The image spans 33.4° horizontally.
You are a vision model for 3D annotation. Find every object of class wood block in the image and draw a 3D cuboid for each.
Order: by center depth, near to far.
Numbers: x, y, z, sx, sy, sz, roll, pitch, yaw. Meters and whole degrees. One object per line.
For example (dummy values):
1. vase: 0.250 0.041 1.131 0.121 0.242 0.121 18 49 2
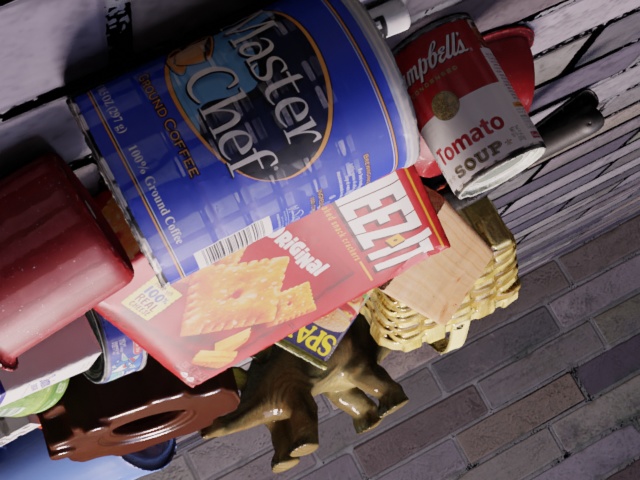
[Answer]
1. wood block: 0.077 0.003 0.945 0.090 0.091 0.206 -56 156 1

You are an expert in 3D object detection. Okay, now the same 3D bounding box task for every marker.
1. marker: -0.006 -0.104 0.588 0.121 0.020 0.020 -25 169 -15

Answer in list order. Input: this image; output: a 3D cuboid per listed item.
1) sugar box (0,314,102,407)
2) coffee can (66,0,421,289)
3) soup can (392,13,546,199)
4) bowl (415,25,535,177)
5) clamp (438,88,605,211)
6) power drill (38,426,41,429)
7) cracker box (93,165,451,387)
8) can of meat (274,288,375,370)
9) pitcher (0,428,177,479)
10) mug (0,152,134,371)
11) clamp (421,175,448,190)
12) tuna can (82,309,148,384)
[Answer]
1. sugar box: -0.225 0.063 0.607 0.175 0.093 0.048 -21 168 -32
2. coffee can: -0.037 -0.053 0.520 0.140 0.103 0.103 -27 169 -7
3. soup can: 0.094 -0.086 0.698 0.068 0.102 0.068 -27 169 -6
4. bowl: 0.105 -0.095 0.816 0.162 0.055 0.162 -27 169 -6
5. clamp: 0.191 -0.080 1.049 0.210 0.036 0.164 -34 -176 12
6. power drill: -0.182 0.108 1.021 0.187 0.057 0.185 -17 161 -43
7. cracker box: -0.036 -0.003 0.694 0.214 0.072 0.164 -29 145 4
8. can of meat: -0.013 0.050 0.898 0.102 0.058 0.084 34 89 -41
9. pitcher: -0.290 0.225 1.156 0.243 0.149 0.144 -30 -175 23
10. mug: -0.148 0.013 0.565 0.081 0.093 0.117 -33 149 -5
11. clamp: 0.110 -0.073 0.974 0.120 0.039 0.172 -20 168 -14
12. tuna can: -0.161 0.061 0.780 0.033 0.086 0.086 -20 166 -31
